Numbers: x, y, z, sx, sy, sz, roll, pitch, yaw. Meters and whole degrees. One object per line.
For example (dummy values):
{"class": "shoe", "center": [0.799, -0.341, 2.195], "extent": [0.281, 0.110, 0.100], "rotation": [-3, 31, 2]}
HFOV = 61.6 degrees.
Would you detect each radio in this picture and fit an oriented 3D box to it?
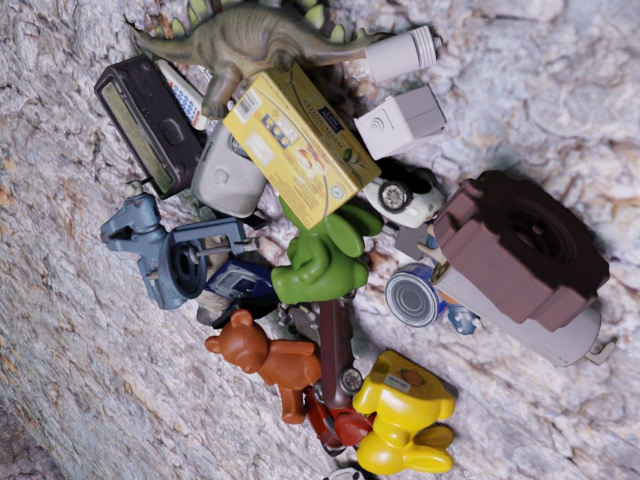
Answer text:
{"class": "radio", "center": [-0.287, -0.190, 0.924], "extent": [0.131, 0.073, 0.229], "rotation": [-14, 110, 57]}

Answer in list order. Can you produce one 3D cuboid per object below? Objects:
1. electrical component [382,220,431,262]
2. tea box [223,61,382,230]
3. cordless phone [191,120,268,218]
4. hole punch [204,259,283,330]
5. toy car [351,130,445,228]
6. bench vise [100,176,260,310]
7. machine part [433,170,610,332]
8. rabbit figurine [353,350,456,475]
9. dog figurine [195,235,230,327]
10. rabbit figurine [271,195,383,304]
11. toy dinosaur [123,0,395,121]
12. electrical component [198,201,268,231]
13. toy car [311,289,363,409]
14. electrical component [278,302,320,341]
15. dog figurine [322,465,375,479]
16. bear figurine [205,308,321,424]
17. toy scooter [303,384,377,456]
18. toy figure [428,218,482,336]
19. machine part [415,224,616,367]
{"class": "electrical component", "center": [0.126, -0.008, 0.705], "extent": [0.094, 0.021, 0.063], "rotation": [34, 130, 26]}
{"class": "tea box", "center": [-0.021, -0.110, 0.632], "extent": [0.169, 0.068, 0.098], "rotation": [52, 131, -3]}
{"class": "cordless phone", "center": [-0.082, -0.096, 0.783], "extent": [0.184, 0.088, 0.146], "rotation": [16, 77, 22]}
{"class": "hole punch", "center": [-0.129, 0.091, 0.929], "extent": [0.142, 0.116, 0.092], "rotation": [-42, 62, 39]}
{"class": "toy car", "center": [0.064, -0.084, 0.685], "extent": [0.202, 0.073, 0.056], "rotation": [34, 129, 26]}
{"class": "bench vise", "center": [-0.214, 0.000, 0.850], "extent": [0.241, 0.129, 0.223], "rotation": [-9, 97, 17]}
{"class": "machine part", "center": [0.204, 0.004, 0.537], "extent": [0.179, 0.179, 0.056], "rotation": [46, 131, 15]}
{"class": "rabbit figurine", "center": [0.119, 0.273, 0.791], "extent": [0.162, 0.122, 0.173], "rotation": [23, 107, 6]}
{"class": "dog figurine", "center": [-0.192, 0.072, 1.001], "extent": [0.172, 0.121, 0.190], "rotation": [-20, 111, 49]}
{"class": "rabbit figurine", "center": [-0.002, -0.002, 0.746], "extent": [0.159, 0.121, 0.170], "rotation": [3, 123, 29]}
{"class": "toy dinosaur", "center": [-0.110, -0.268, 0.736], "extent": [0.472, 0.105, 0.198], "rotation": [6, 108, 31]}
{"class": "electrical component", "center": [-0.139, -0.060, 0.885], "extent": [0.119, 0.075, 0.047], "rotation": [30, 130, 33]}
{"class": "toy car", "center": [0.027, 0.149, 0.807], "extent": [0.089, 0.053, 0.202], "rotation": [133, 143, -52]}
{"class": "electrical component", "center": [-0.028, 0.135, 0.904], "extent": [0.102, 0.045, 0.078], "rotation": [5, 113, 41]}
{"class": "dog figurine", "center": [0.092, 0.534, 0.960], "extent": [0.108, 0.192, 0.219], "rotation": [-27, 122, 11]}
{"class": "bear figurine", "center": [-0.081, 0.201, 0.873], "extent": [0.120, 0.195, 0.132], "rotation": [-42, 41, 18]}
{"class": "toy scooter", "center": [0.031, 0.299, 0.917], "extent": [0.135, 0.075, 0.184], "rotation": [58, 141, 4]}
{"class": "toy figure", "center": [0.173, 0.045, 0.663], "extent": [0.064, 0.058, 0.154], "rotation": [-135, 27, -70]}
{"class": "machine part", "center": [0.211, 0.063, 0.589], "extent": [0.243, 0.079, 0.079], "rotation": [34, 134, -1]}
